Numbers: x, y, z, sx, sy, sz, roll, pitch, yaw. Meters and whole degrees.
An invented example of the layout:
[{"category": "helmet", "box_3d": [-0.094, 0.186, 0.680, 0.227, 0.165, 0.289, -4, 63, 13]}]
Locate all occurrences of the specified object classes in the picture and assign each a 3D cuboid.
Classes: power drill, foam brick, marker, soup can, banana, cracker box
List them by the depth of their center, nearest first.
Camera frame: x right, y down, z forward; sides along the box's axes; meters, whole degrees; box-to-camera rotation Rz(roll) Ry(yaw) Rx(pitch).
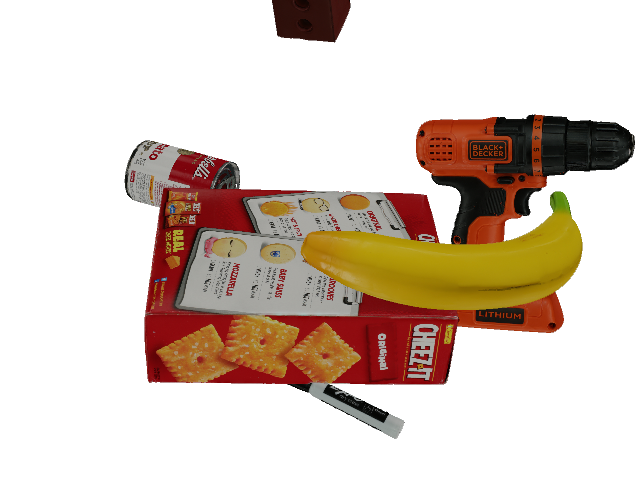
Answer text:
[{"category": "banana", "box_3d": [0.085, 0.012, 0.609, 0.197, 0.037, 0.070, -8, 37, -33]}, {"category": "cracker box", "box_3d": [-0.018, 0.032, 0.798, 0.213, 0.072, 0.164, 2, 34, -4]}, {"category": "foam brick", "box_3d": [-0.009, -0.209, 0.873, 0.053, 0.051, 0.078, 8, -38, 15]}, {"category": "power drill", "box_3d": [0.176, -0.016, 0.932, 0.185, 0.188, 0.057, 3, 13, 18]}, {"category": "marker", "box_3d": [0.021, 0.150, 0.999, 0.121, 0.020, 0.020, 25, 7, 15]}, {"category": "soup can", "box_3d": [-0.144, -0.061, 1.117, 0.102, 0.068, 0.068, 16, 5, 18]}]
